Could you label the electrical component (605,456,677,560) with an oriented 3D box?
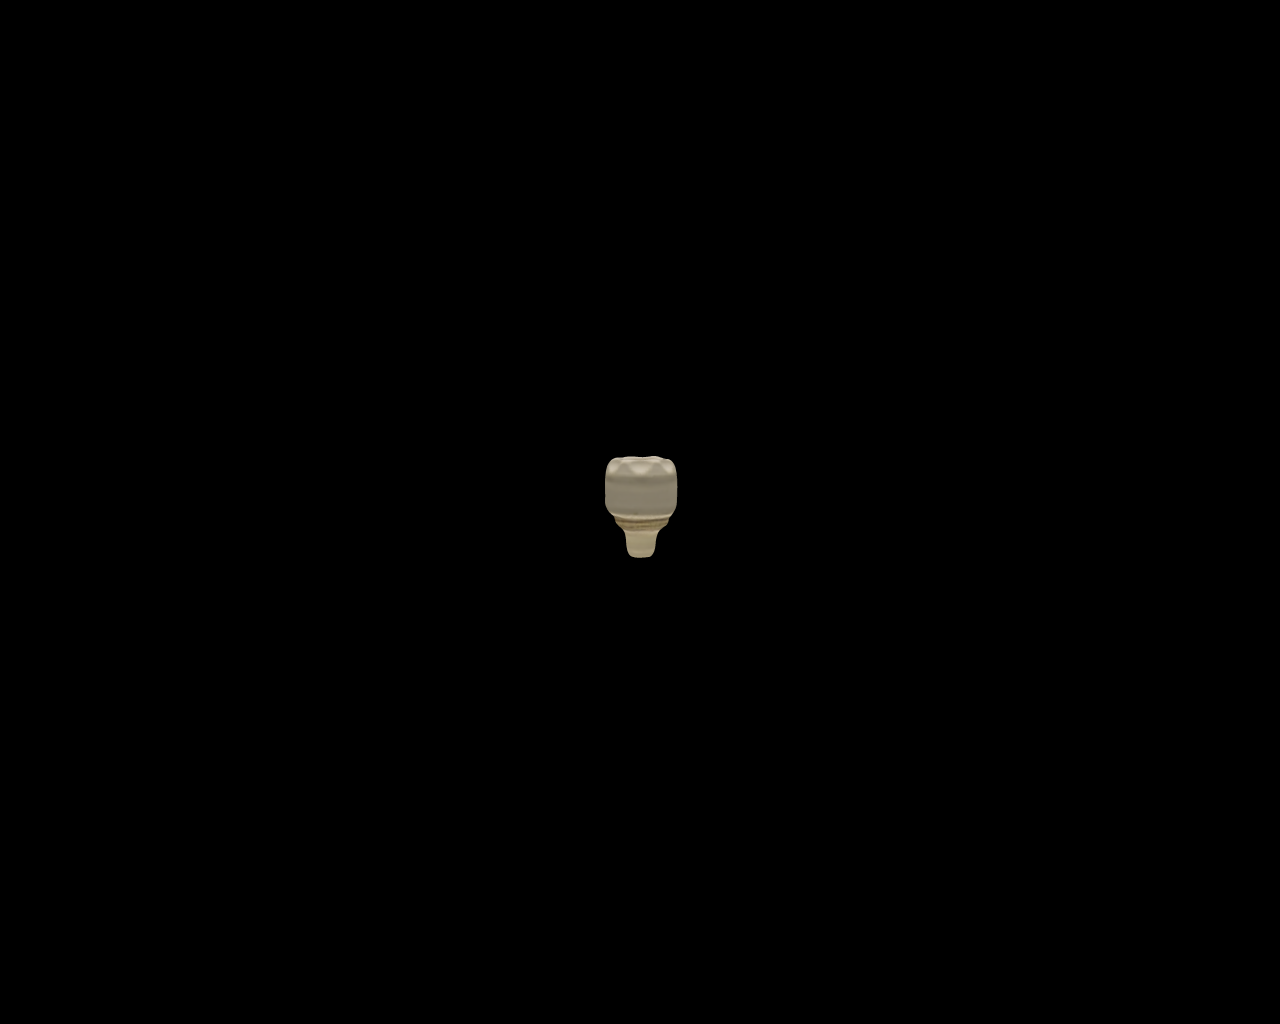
[{"bbox_3d":[0.001,-0.003,0.650,0.043,0.062,0.043,0,7,0],"label":"electrical component"}]
